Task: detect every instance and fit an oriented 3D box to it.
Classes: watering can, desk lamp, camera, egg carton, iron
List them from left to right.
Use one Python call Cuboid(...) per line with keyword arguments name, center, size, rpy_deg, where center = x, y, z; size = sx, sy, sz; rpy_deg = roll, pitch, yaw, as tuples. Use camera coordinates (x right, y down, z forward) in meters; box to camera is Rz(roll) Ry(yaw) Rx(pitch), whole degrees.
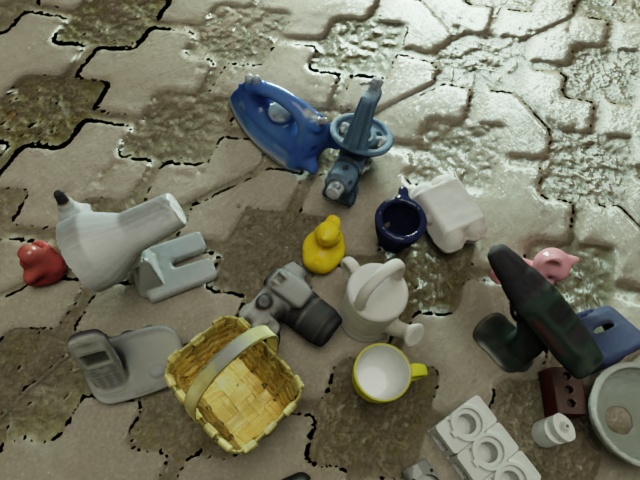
Cuboid(name="desk lamp", center=(-0.281, 0.013, 0.905), size=(0.203, 0.213, 0.118), rpy_deg=(-21, 67, -15))
Cuboid(name="iron", center=(-0.080, -0.245, 1.094), size=(0.258, 0.141, 0.119), rpy_deg=(36, 66, 12))
Cuboid(name="camera", center=(-0.042, 0.121, 0.939), size=(0.136, 0.101, 0.143), rpy_deg=(36, 66, 12))
Cuboid(name="watering can", center=(0.096, 0.093, 0.915), size=(0.172, 0.194, 0.101), rpy_deg=(29, 65, 9))
Cuboid(name="egg carton", center=(0.237, -0.050, 1.070), size=(0.107, 0.069, 0.150), rpy_deg=(-23, 68, -16))

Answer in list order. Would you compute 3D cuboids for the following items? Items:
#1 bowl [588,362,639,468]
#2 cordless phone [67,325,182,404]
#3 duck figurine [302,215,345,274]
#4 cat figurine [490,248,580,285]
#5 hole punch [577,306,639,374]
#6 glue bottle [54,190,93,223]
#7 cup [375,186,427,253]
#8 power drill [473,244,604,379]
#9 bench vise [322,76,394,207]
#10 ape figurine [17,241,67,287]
Cuboid(name="bowl", center=(0.504, 0.287, 0.927), size=(0.167, 0.075, 0.167), rpy_deg=(2, 63, -5))
Cuboid(name="cordless phone", center=(-0.282, 0.168, 0.844), size=(0.148, 0.185, 0.094), rpy_deg=(-18, 67, -14))
Cuboid(name="duck figurine", center=(0.009, 0.004, 1.011), size=(0.077, 0.086, 0.105), rpy_deg=(21, 64, 5))
Cuboid(name="cat figurine", center=(0.382, 0.044, 1.011), size=(0.127, 0.118, 0.067), rpy_deg=(17, 63, 3))
Cuboid(name="hole punch", center=(0.477, 0.164, 0.976), size=(0.109, 0.091, 0.101), rpy_deg=(-20, 67, -15))
Cuboid(name="glue bottle", center=(-0.400, -0.034, 0.939), size=(0.078, 0.173, 0.037), rpy_deg=(-10, 65, -10))
Cuboid(name="cup", center=(0.139, -0.029, 1.035), size=(0.091, 0.095, 0.118), rpy_deg=(8, 63, -1))
Cuboid(name="power drill", center=(0.324, 0.130, 0.911), size=(0.076, 0.208, 0.229), rpy_deg=(-37, 73, -21))
Cuboid(name="bench vise", center=(0.076, -0.171, 1.029), size=(0.121, 0.220, 0.207), rpy_deg=(7, 63, -2))
Cuboid(name="ape figurine", center=(-0.466, 0.034, 0.944), size=(0.076, 0.092, 0.078), rpy_deg=(20, 63, 5))
